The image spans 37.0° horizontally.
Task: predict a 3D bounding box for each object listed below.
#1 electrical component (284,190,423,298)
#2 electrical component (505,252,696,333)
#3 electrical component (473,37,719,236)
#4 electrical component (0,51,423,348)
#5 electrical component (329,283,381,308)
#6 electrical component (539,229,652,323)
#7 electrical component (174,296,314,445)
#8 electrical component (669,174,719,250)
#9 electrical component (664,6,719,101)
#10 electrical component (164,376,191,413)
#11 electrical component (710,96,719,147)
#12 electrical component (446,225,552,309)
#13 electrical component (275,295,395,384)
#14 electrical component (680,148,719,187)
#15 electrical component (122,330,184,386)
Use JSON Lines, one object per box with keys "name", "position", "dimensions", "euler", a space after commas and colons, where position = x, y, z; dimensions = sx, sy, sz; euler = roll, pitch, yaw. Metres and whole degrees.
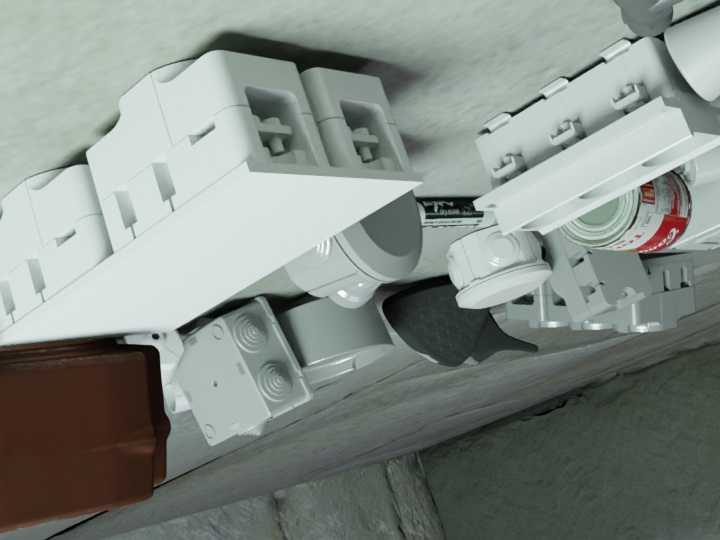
{"name": "electrical component", "position": [-0.007, -0.028, 0.557], "dimensions": [0.051, 0.080, 0.080], "euler": [-21, 168, 33]}
{"name": "electrical component", "position": [0.214, 0.019, 0.972], "dimensions": [0.089, 0.061, 0.150], "euler": [-8, -175, -39]}
{"name": "electrical component", "position": [0.127, -0.072, 0.592], "dimensions": [0.121, 0.063, 0.079], "euler": [-29, 163, 38]}
{"name": "electrical component", "position": [-0.080, -0.029, 0.491], "dimensions": [0.186, 0.060, 0.105], "euler": [-29, 163, 37]}
{"name": "electrical component", "position": [0.000, 0.000, 0.766], "dimensions": [0.040, 0.040, 0.046], "euler": [-9, 158, -36]}
{"name": "electrical component", "position": [0.188, -0.008, 0.877], "dimensions": [0.050, 0.089, 0.056], "euler": [-12, 165, -28]}
{"name": "electrical component", "position": [-0.096, 0.080, 0.829], "dimensions": [0.100, 0.099, 0.048], "euler": [-31, 175, 42]}
{"name": "electrical component", "position": [0.317, -0.061, 0.912], "dimensions": [0.109, 0.056, 0.109], "euler": [-28, 164, 34]}
{"name": "electrical component", "position": [0.193, -0.120, 0.540], "dimensions": [0.065, 0.044, 0.044], "euler": [-33, 161, 32]}
{"name": "electrical component", "position": [-0.133, 0.097, 0.964], "dimensions": [0.081, 0.043, 0.043], "euler": [-13, 166, -24]}
{"name": "electrical component", "position": [0.241, -0.110, 0.628], "dimensions": [0.100, 0.048, 0.100], "euler": [-4, 161, -44]}
{"name": "electrical component", "position": [0.111, -0.003, 0.877], "dimensions": [0.080, 0.051, 0.080], "euler": [-18, 167, -4]}
{"name": "electrical component", "position": [-0.032, 0.052, 0.883], "dimensions": [0.108, 0.060, 0.108], "euler": [-18, 167, -4]}
{"name": "electrical component", "position": [0.268, -0.085, 0.787], "dimensions": [0.065, 0.044, 0.044], "euler": [-14, 167, -1]}
{"name": "electrical component", "position": [-0.152, 0.058, 0.781], "dimensions": [0.043, 0.043, 0.081], "euler": [-14, 166, -19]}
